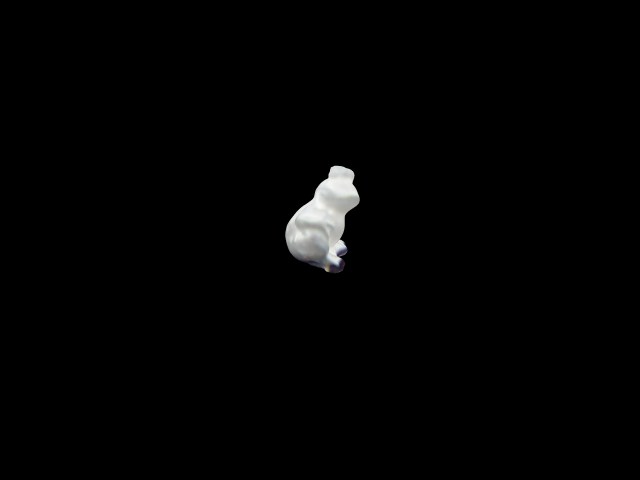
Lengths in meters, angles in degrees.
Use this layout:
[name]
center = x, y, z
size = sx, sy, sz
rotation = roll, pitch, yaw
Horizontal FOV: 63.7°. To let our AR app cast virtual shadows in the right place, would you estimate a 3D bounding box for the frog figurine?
[frog figurine]
center = 0.003, -0.043, 0.850
size = 0.123, 0.157, 0.139
rotation = 9, 21, 24
